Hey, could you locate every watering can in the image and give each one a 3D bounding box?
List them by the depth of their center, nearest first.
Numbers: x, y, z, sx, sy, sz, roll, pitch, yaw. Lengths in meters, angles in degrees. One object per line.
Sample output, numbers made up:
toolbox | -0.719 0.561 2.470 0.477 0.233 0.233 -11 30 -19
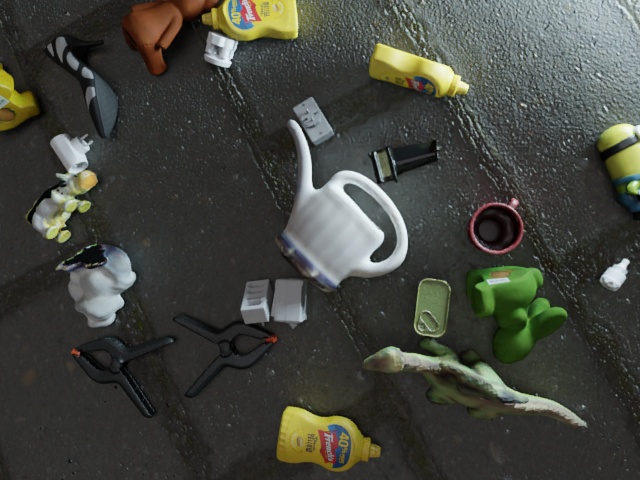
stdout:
watering can | 0.003 -0.050 0.990 0.349 0.104 0.224 45 92 8

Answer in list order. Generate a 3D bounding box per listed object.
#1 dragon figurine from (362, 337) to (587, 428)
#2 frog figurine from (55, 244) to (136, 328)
dragon figurine | 0.273 0.255 0.863 0.411 0.241 0.123 15 84 10
frog figurine | -0.442 0.094 1.052 0.137 0.125 0.156 -15 120 -2
